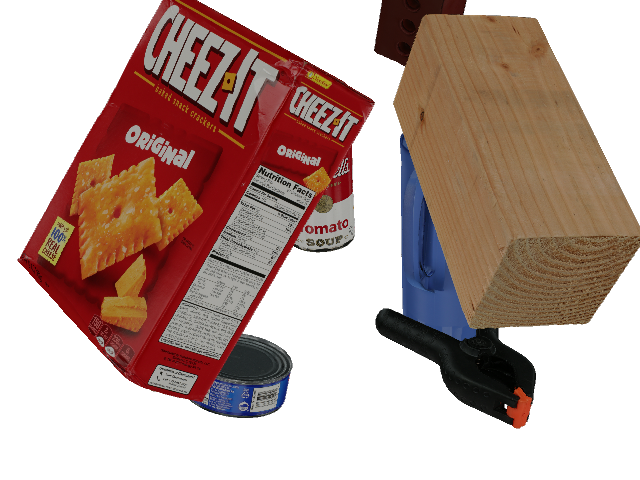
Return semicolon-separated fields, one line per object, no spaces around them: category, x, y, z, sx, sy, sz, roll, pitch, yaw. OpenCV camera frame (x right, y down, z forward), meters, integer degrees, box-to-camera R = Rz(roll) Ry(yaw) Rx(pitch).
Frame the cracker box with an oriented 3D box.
cracker box;-0.087;-0.034;0.672;0.072;0.214;0.164;23;10;-45

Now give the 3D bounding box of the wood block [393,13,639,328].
wood block;0.123;-0.051;0.716;0.090;0.206;0.091;-1;-40;-16

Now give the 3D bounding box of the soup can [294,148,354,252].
soup can;-0.002;-0.048;1.023;0.068;0.102;0.068;-2;27;1

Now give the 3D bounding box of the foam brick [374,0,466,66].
foam brick;0.080;-0.179;0.835;0.053;0.078;0.051;28;52;18

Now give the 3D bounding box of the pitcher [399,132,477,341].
pitcher;0.145;-0.002;1.200;0.149;0.243;0.145;-5;27;-11

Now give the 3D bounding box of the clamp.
clamp;0.139;0.098;0.925;0.120;0.039;0.172;-17;37;-26

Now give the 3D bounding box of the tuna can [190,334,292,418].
tuna can;-0.067;0.106;0.848;0.086;0.034;0.086;9;19;-3
